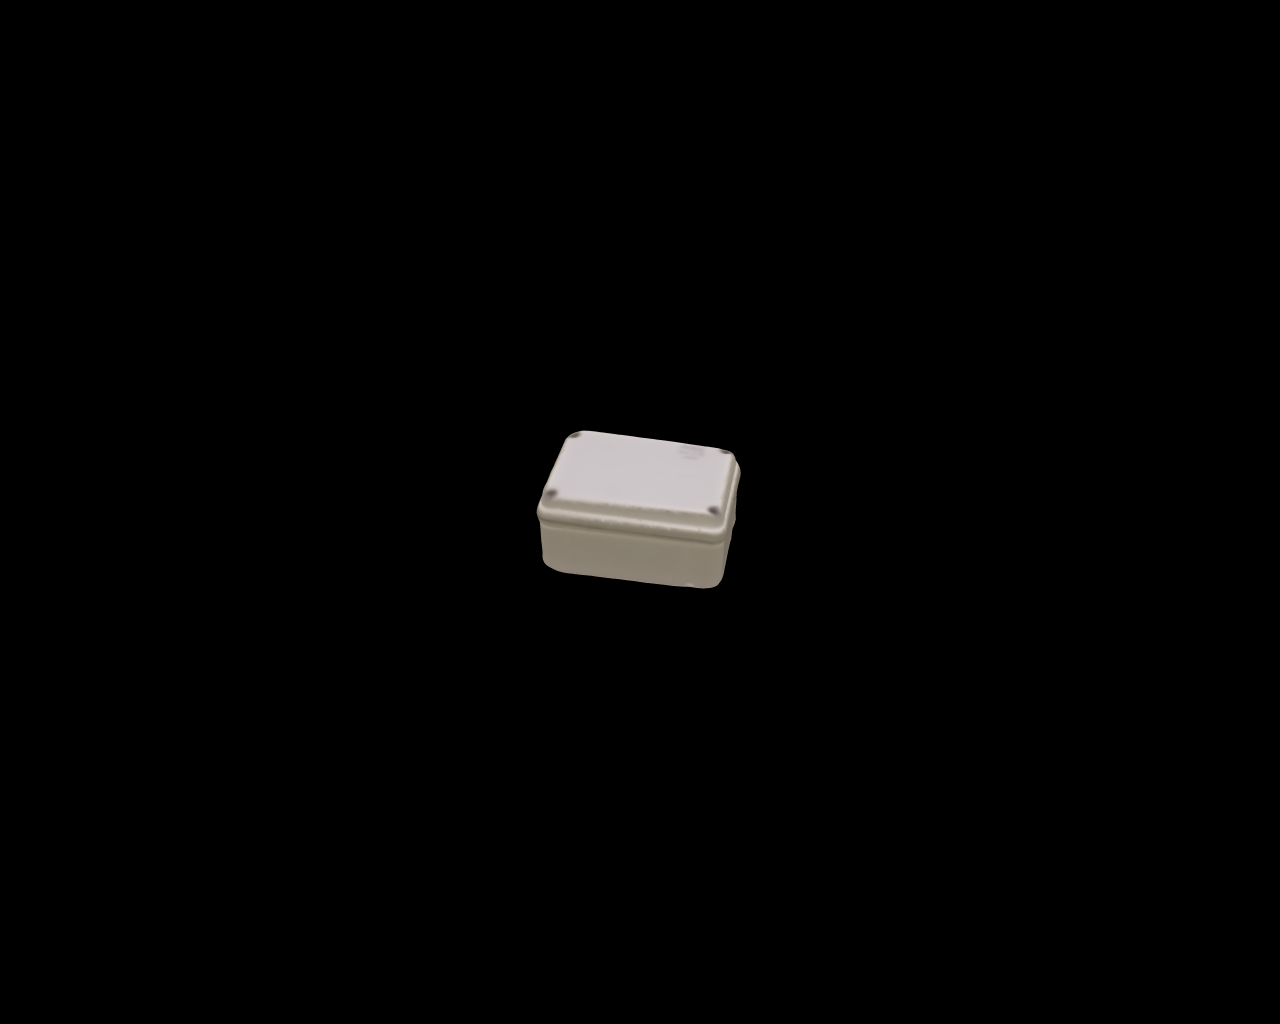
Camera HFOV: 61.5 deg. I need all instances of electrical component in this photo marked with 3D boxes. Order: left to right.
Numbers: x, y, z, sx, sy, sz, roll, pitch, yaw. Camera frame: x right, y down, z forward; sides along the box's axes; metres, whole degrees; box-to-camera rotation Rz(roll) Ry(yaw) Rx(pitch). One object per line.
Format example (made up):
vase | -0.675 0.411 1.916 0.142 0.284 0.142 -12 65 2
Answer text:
electrical component | 0.001 -0.003 0.650 0.113 0.057 0.078 7 40 9
